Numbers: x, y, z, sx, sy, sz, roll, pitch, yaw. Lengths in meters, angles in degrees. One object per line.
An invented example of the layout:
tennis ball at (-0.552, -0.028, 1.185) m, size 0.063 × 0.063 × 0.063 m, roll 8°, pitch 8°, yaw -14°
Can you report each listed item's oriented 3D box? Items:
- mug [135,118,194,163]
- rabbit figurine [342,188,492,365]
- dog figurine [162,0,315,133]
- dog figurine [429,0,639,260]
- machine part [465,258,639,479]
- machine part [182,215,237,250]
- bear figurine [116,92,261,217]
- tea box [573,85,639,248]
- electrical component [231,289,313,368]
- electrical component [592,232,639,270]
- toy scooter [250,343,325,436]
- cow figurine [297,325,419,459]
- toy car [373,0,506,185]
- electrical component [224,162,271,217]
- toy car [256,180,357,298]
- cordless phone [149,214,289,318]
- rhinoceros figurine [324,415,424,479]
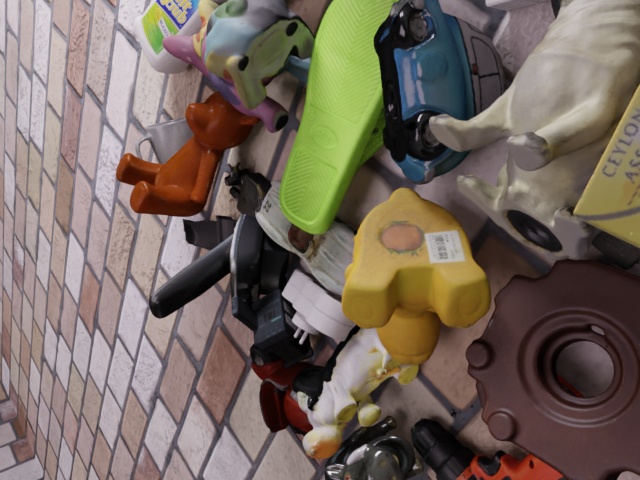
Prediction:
mug at (-0.226, -0.130, 0.837) m, size 0.081 × 0.109 × 0.107 m, roll 6°, pitch 117°, yaw 47°
rabbit figurine at (0.077, 0.047, 0.523) m, size 0.162 × 0.122 × 0.173 m, roll -104°, pitch 1°, yaw -48°
dog figurine at (-0.109, -0.231, 0.632) m, size 0.219 × 0.191 × 0.108 m, roll 37°, pitch 86°, yaw 25°
dog figurine at (0.199, -0.096, 0.394) m, size 0.121 × 0.190 × 0.172 m, roll 37°, pitch 170°, yaw 43°
machine part at (0.207, 0.101, 0.423) m, size 0.179 × 0.056 × 0.179 m, roll -13°, pitch 67°, yaw 32°
machine part at (-0.167, -0.004, 0.853) m, size 0.139 × 0.039 × 0.084 m, roll 12°, pitch 115°, yaw 43°
bear figurine at (-0.174, -0.129, 0.733) m, size 0.195 × 0.132 × 0.120 m, roll -57°, pitch 47°, yaw 21°
tea box at (0.232, -0.054, 0.319) m, size 0.068 × 0.169 × 0.098 m, roll 36°, pitch 124°, yaw 34°
electrical component at (-0.061, 0.105, 0.698) m, size 0.048 × 0.119 × 0.075 m, roll -29°, pitch 37°, yaw 14°
electrical component at (0.243, -0.012, 0.417) m, size 0.094 × 0.021 × 0.063 m, roll 48°, pitch 145°, yaw 29°
toy scooter at (-0.036, 0.227, 0.751) m, size 0.184 × 0.075 × 0.135 m, roll 19°, pitch 115°, yaw 45°
cow figurine at (0.028, 0.169, 0.627) m, size 0.167 × 0.068 × 0.098 m, roll -48°, pitch 42°, yaw 4°
toy car at (0.109, -0.134, 0.478) m, size 0.109 × 0.103 × 0.161 m, roll -127°, pitch 29°, yaw -78°
electrical component at (-0.096, -0.062, 0.756) m, size 0.102 × 0.045 × 0.078 m, roll 50°, pitch 130°, yaw 26°
toy car at (-0.001, -0.002, 0.654) m, size 0.202 × 0.056 × 0.073 m, roll 40°, pitch 113°, yaw 33°
cordless phone at (-0.136, 0.065, 0.713) m, size 0.089 × 0.184 × 0.146 m, roll 42°, pitch 148°, yaw 22°
rhinoceros figurine at (0.053, 0.260, 0.618) m, size 0.073 × 0.112 × 0.190 m, roll 63°, pitch 157°, yaw 15°
